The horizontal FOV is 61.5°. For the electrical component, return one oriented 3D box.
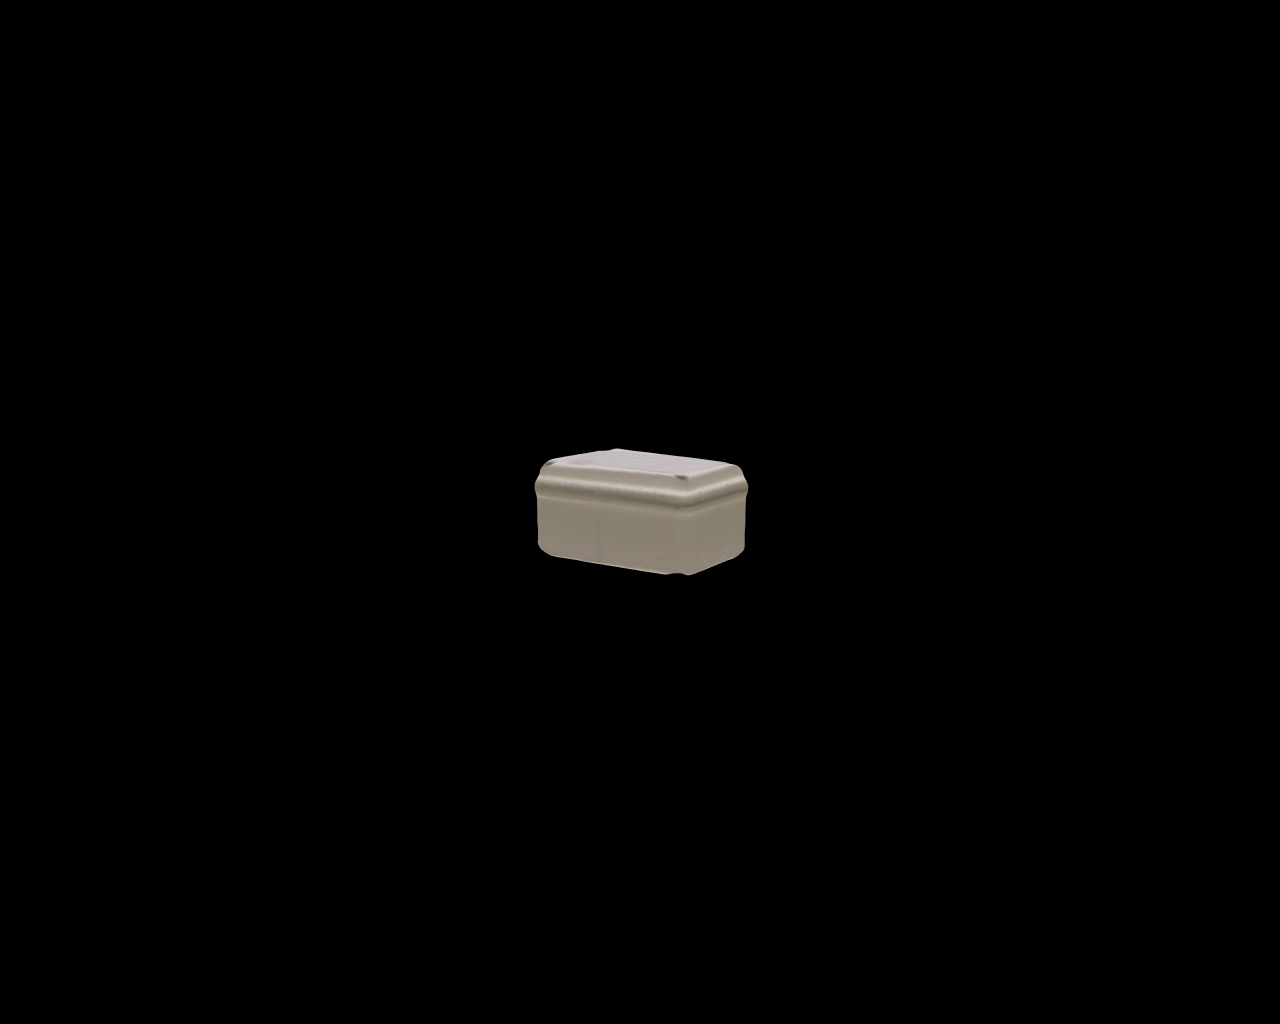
[{"bbox_3d":[0.001,-0.003,0.650,0.113,0.057,0.078,8,14,35],"label":"electrical component"}]
